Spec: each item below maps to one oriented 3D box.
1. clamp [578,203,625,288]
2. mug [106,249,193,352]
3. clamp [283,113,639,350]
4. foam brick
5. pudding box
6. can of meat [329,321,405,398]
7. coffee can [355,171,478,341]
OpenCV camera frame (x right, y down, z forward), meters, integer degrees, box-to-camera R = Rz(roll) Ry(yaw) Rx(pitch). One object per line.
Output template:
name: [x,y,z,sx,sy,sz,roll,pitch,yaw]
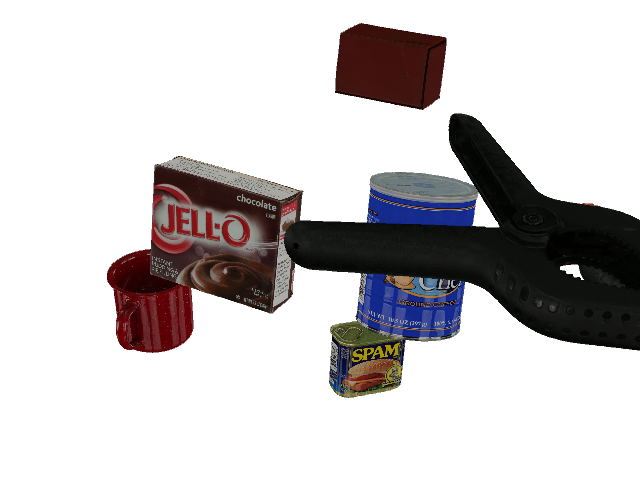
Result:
clamp: [0.240,0.033,0.716,0.120,0.039,0.171,-5,44,-26]
mug: [-0.184,0.073,1.145,0.093,0.081,0.117,9,32,16]
clamp: [0.097,0.006,0.548,0.164,0.036,0.210,-30,46,-33]
foam brick: [0.057,-0.143,0.872,0.078,0.051,0.052,14,24,19]
pudding box: [-0.072,-0.006,0.796,0.114,0.090,0.039,15,25,21]
can of meat: [0.062,0.156,1.418,0.102,0.084,0.057,-6,26,-21]
coffee can: [0.091,0.013,1.022,0.103,0.140,0.103,5,15,-2]
